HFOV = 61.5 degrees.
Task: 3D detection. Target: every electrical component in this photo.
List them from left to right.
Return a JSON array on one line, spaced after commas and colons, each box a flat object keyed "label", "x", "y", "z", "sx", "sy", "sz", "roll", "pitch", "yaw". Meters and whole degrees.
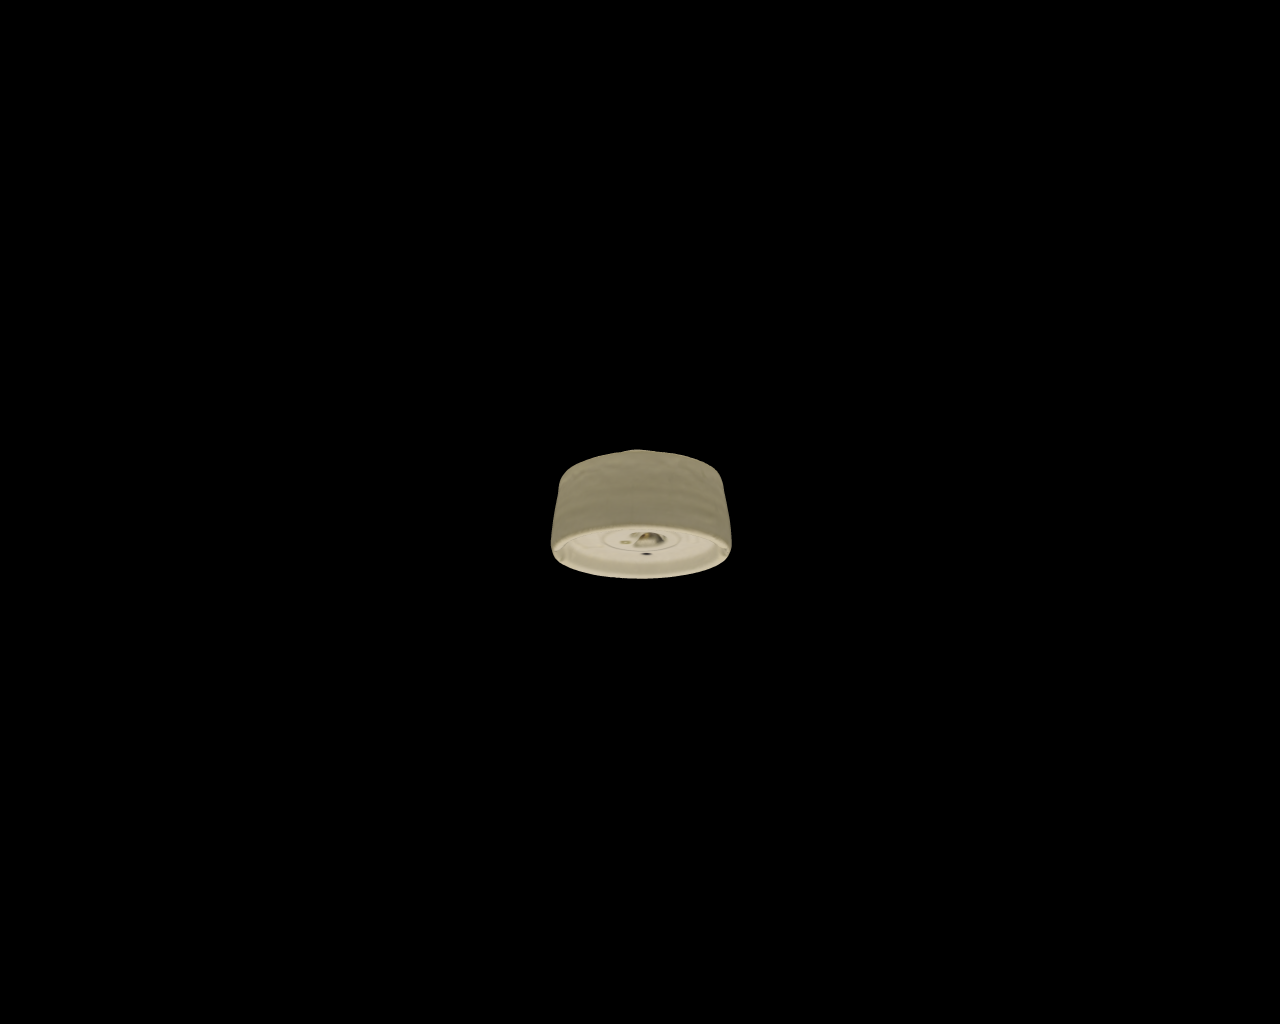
[{"label": "electrical component", "x": 0.001, "y": -0.003, "z": 0.650, "sx": 0.108, "sy": 0.060, "sz": 0.108, "roll": 0, "pitch": -19, "yaw": 0}]
